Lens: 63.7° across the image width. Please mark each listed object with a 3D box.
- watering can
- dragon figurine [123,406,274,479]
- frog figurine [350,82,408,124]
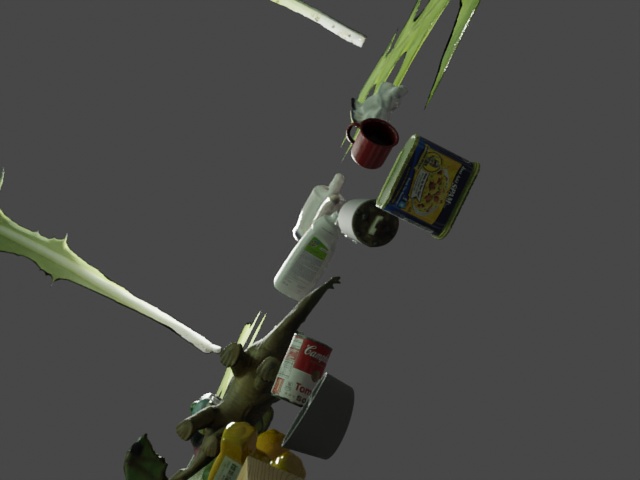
[{"bbox_3d":[0.004,-0.070,1.385,0.222,0.104,0.352,-63,3,15],"label":"watering can"},{"bbox_3d":[-0.273,0.472,1.015,0.122,0.243,0.411,156,138,-88],"label":"dragon figurine"},{"bbox_3d":[0.168,-0.351,1.365,0.158,0.121,0.140,-19,20,25],"label":"frog figurine"}]
